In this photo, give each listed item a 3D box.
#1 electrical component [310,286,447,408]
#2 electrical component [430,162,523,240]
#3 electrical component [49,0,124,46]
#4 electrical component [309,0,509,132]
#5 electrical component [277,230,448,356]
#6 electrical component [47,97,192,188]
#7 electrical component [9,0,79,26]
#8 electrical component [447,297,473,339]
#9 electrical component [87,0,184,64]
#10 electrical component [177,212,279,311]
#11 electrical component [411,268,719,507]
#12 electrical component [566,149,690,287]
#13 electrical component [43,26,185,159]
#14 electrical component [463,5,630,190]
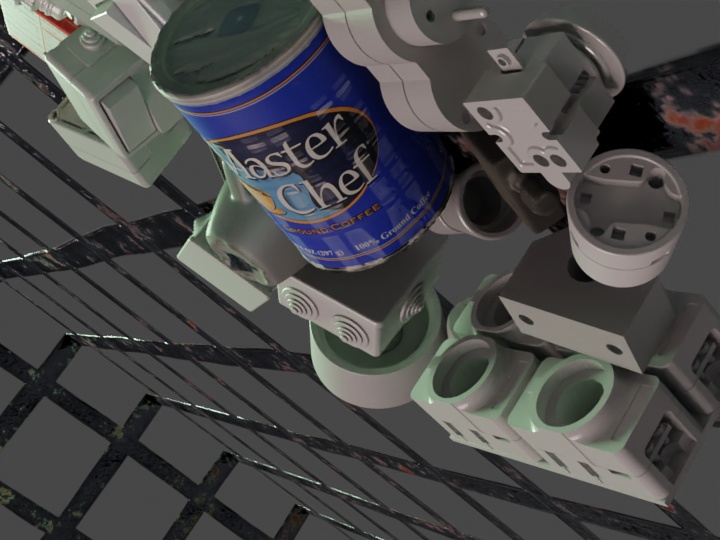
[{"bbox_3d":[0.013,0.043,0.811,0.108,0.108,0.060,28,155,21],"label":"electrical component"},{"bbox_3d":[0.060,-0.038,0.615,0.044,0.044,0.065,40,167,-17],"label":"electrical component"},{"bbox_3d":[-0.164,-0.173,0.652,0.083,0.047,0.075,33,162,4],"label":"electrical component"},{"bbox_3d":[0.024,-0.114,0.458,0.138,0.052,0.074,45,160,-32],"label":"electrical component"},{"bbox_3d":[0.000,0.000,0.730,0.100,0.099,0.048,28,149,19],"label":"electrical component"},{"bbox_3d":[-0.188,-0.112,0.832,0.096,0.061,0.061,24,160,30],"label":"electrical component"},{"bbox_3d":[-0.216,-0.191,0.710,0.078,0.040,0.040,37,162,-8],"label":"electrical component"},{"bbox_3d":[0.087,0.049,0.788,0.045,0.045,0.055,28,162,19],"label":"electrical component"},{"bbox_3d":[-0.103,-0.146,0.591,0.096,0.061,0.062,44,160,-28],"label":"electrical component"},{"bbox_3d":[-0.113,-0.012,0.983,0.100,0.048,0.100,37,162,-8],"label":"electrical component"},{"bbox_3d":[0.123,0.061,0.654,0.060,0.105,0.186,44,160,-27],"label":"electrical component"},{"bbox_3d":[0.127,-0.023,0.514,0.055,0.055,0.047,28,165,20],"label":"electrical component"},{"bbox_3d":[-0.162,-0.128,0.725,0.061,0.062,0.096,42,166,20],"label":"electrical component"},{"bbox_3d":[0.081,-0.076,0.450,0.066,0.055,0.048,44,160,-29],"label":"electrical component"}]
